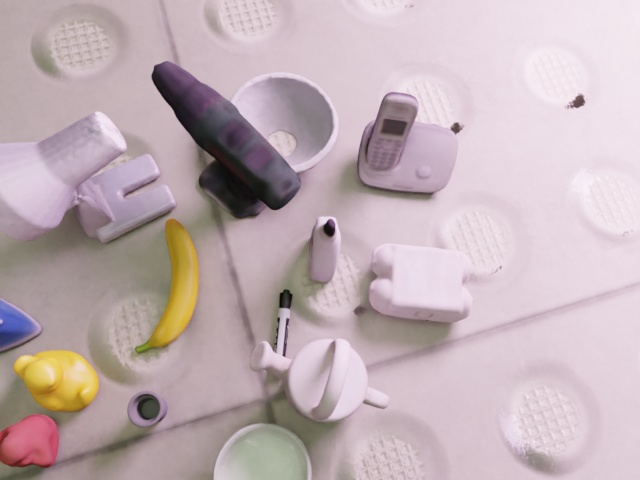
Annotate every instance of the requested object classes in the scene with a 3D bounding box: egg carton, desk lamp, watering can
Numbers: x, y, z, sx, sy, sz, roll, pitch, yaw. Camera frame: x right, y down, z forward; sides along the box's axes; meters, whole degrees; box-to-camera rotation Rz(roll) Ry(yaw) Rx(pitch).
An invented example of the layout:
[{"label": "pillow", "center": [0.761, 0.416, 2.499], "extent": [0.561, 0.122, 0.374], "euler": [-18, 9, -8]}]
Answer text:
[{"label": "egg carton", "center": [0.145, 0.062, 0.823], "extent": [0.150, 0.069, 0.107], "euler": [5, 73, -4]}, {"label": "desk lamp", "center": [-0.315, -0.076, 0.746], "extent": [0.203, 0.213, 0.118], "euler": [-29, 78, -13]}, {"label": "watering can", "center": [0.001, 0.175, 0.710], "extent": [0.173, 0.194, 0.101], "euler": [-2, 73, -6]}]

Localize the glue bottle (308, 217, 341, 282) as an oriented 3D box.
[{"label": "glue bottle", "center": [0.007, 0.003, 0.774], "extent": [0.037, 0.173, 0.078], "euler": [-1, 73, -5]}]

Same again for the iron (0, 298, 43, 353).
[{"label": "iron", "center": [-0.503, 0.094, 0.714], "extent": [0.258, 0.141, 0.118], "euler": [4, 73, -4]}]

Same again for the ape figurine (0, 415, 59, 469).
[{"label": "ape figurine", "center": [-0.365, 0.254, 0.705], "extent": [0.078, 0.092, 0.076], "euler": [33, 73, 5]}]

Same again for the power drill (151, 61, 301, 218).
[{"label": "power drill", "center": [-0.126, -0.115, 0.778], "extent": [0.229, 0.208, 0.076], "euler": [40, 74, 7]}]

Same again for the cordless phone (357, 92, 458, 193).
[{"label": "cordless phone", "center": [0.135, -0.143, 0.824], "extent": [0.147, 0.185, 0.094], "euler": [4, 73, -4]}]

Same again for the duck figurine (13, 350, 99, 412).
[{"label": "duck figurine", "center": [-0.341, 0.178, 0.733], "extent": [0.104, 0.086, 0.077], "euler": [26, 73, 3]}]

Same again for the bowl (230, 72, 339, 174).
[{"label": "bowl", "center": [-0.059, -0.164, 0.869], "extent": [0.167, 0.074, 0.167], "euler": [2, 73, -5]}]
